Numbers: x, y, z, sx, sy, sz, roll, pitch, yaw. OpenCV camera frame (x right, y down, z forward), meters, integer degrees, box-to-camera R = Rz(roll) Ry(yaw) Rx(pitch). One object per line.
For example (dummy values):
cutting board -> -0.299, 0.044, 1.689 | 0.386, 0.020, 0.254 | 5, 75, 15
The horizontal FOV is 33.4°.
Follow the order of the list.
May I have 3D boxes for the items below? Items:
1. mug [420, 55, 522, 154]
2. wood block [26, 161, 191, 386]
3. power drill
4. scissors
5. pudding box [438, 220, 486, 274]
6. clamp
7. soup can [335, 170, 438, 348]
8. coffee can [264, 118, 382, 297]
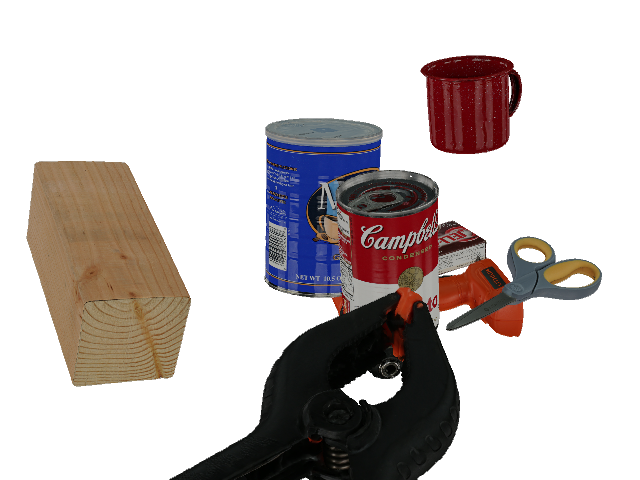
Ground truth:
mug -> 0.161, -0.142, 1.096 | 0.117, 0.081, 0.093 | -21, 27, -31
wood block -> -0.192, 0.022, 0.940 | 0.090, 0.091, 0.206 | -2, 36, -27
power drill -> 0.114, 0.078, 1.130 | 0.187, 0.057, 0.184 | -6, 28, -11
scissors -> 0.165, 0.035, 0.951 | 0.201, 0.016, 0.096 | -9, 37, -31
pudding box -> 0.178, 0.013, 1.597 | 0.113, 0.039, 0.090 | -18, 27, -21
clamp -> 0.013, 0.085, 0.407 | 0.120, 0.039, 0.171 | 27, 50, 20
soup can -> 0.046, 0.012, 0.719 | 0.068, 0.102, 0.068 | -3, 27, 1
coffee can -> 0.001, -0.031, 0.950 | 0.103, 0.140, 0.103 | 1, 16, -1
